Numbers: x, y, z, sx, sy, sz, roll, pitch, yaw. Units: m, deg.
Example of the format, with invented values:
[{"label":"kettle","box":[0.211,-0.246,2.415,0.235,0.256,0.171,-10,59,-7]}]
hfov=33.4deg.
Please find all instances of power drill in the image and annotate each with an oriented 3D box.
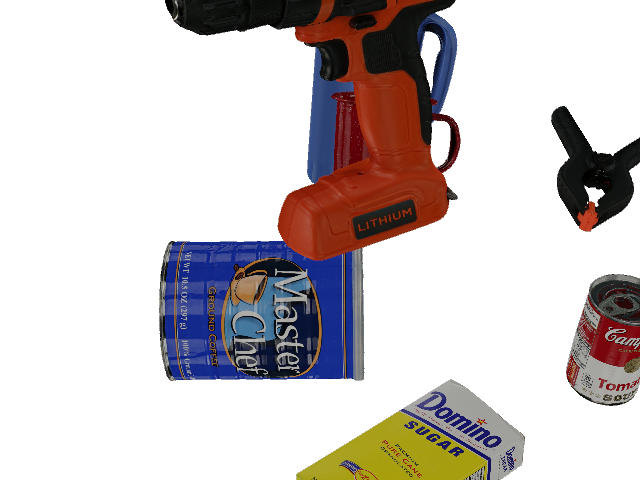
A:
[{"label":"power drill","box":[0.008,-0.085,0.600,0.184,0.188,0.057,-17,34,-22]}]

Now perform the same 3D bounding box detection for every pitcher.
[{"label":"pitcher","box":[0.060,-0.177,1.286,0.144,0.243,0.149,-5,28,-23]}]

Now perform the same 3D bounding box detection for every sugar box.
[{"label":"sugar box","box":[0.077,0.192,0.897,0.176,0.048,0.093,-29,45,-25]}]

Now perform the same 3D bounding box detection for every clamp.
[{"label":"clamp","box":[0.287,-0.081,1.137,0.120,0.039,0.171,18,46,20]}]

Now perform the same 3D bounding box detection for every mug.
[{"label":"mug","box":[0.065,-0.085,0.940,0.117,0.081,0.093,1,14,-9]}]

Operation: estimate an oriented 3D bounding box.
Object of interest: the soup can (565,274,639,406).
[{"label":"soup can","box":[0.265,0.091,0.966,0.068,0.102,0.068,3,37,-3]}]

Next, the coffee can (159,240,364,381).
[{"label":"coffee can","box":[-0.039,0.051,0.776,0.140,0.103,0.103,-1,0,2]}]
